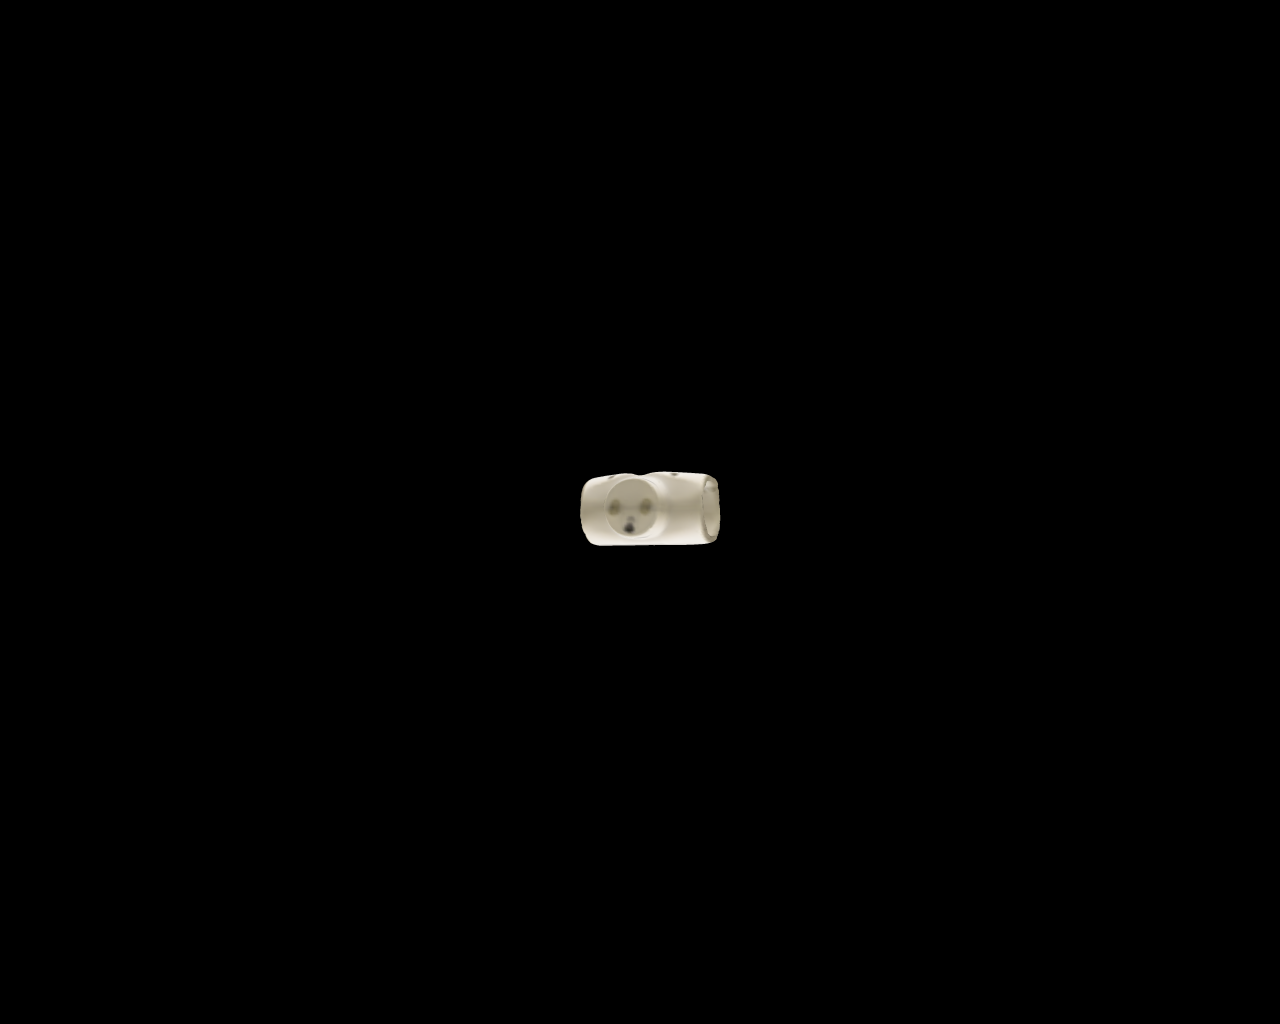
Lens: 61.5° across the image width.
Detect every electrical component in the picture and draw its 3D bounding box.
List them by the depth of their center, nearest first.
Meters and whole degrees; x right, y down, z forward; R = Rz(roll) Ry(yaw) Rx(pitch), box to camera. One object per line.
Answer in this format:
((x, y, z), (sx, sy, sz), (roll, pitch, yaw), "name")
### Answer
((0.001, -0.003, 0.650), (0.077, 0.043, 0.079), (-1, -3, 20), "electrical component")
